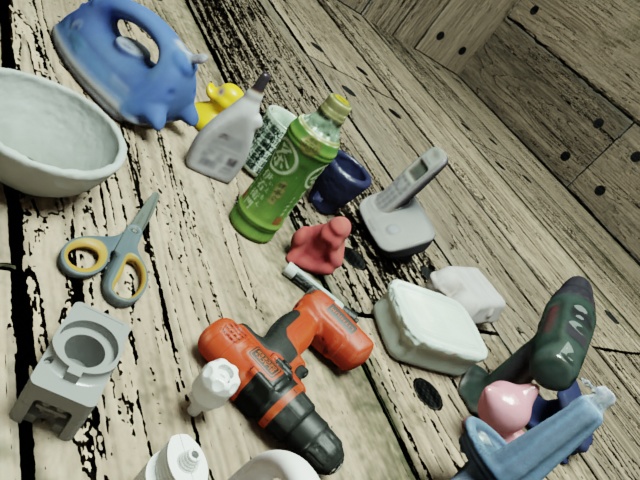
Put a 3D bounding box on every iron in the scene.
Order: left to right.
[{"bbox_3d":[-0.271,-0.274,0.811,0.258,0.141,0.119,43,27,7],"label":"iron"}]

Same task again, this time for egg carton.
[{"bbox_3d":[0.247,0.098,0.975,0.151,0.069,0.107,4,43,-48],"label":"egg carton"}]

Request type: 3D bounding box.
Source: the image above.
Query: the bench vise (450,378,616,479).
[{"bbox_3d":[0.186,0.229,0.538,0.121,0.219,0.208,43,27,6],"label":"bench vise"}]

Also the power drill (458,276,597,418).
[{"bbox_3d":[0.294,0.155,0.796,0.075,0.208,0.230,42,27,5],"label":"power drill"}]

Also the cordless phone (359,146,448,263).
[{"bbox_3d":[0.162,-0.065,0.988,0.094,0.185,0.147,16,35,-38],"label":"cordless phone"}]

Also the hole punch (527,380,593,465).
[{"bbox_3d":[0.374,0.263,0.863,0.101,0.091,0.109,46,28,13],"label":"hole punch"}]

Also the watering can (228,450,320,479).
[{"bbox_3d":[-0.047,0.194,0.329,0.173,0.194,0.100,3,44,-49],"label":"watering can"}]

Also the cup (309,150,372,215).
[{"bbox_3d":[0.013,-0.095,0.946,0.118,0.095,0.091,26,30,-24],"label":"cup"}]

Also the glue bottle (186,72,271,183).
[{"bbox_3d":[-0.116,-0.161,0.798,0.078,0.173,0.037,22,32,-30],"label":"glue bottle"}]

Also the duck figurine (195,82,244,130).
[{"bbox_3d":[-0.151,-0.208,0.922,0.105,0.086,0.077,35,27,-9],"label":"duck figurine"}]

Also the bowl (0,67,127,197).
[{"bbox_3d":[-0.293,-0.098,0.592,0.168,0.074,0.167,30,29,-18],"label":"bowl"}]

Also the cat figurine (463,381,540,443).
[{"bbox_3d":[0.239,0.230,0.715,0.128,0.117,0.067,40,27,2],"label":"cat figurine"}]

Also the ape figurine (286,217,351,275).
[{"bbox_3d":[0.007,0.003,0.796,0.077,0.092,0.076,48,28,16],"label":"ape figurine"}]
